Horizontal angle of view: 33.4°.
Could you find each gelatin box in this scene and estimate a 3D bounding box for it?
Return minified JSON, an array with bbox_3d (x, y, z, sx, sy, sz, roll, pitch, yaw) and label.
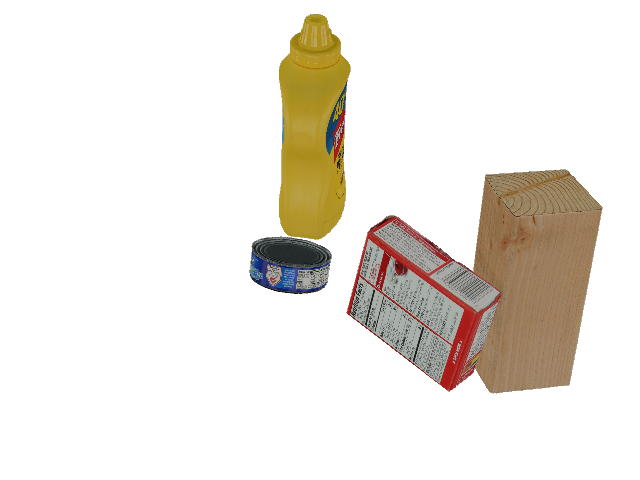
[{"bbox_3d":[0.062,0.038,0.658,0.089,0.073,0.030,37,48,26],"label":"gelatin box"}]

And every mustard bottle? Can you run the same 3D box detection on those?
[{"bbox_3d":[-0.006,-0.101,0.896,0.058,0.192,0.096,9,41,9],"label":"mustard bottle"}]

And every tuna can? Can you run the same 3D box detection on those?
[{"bbox_3d":[-0.033,0.026,1.137,0.086,0.034,0.086,7,19,-3],"label":"tuna can"}]

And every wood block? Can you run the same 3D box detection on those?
[{"bbox_3d":[0.209,0.042,1.075,0.090,0.206,0.090,-4,30,-11],"label":"wood block"}]
